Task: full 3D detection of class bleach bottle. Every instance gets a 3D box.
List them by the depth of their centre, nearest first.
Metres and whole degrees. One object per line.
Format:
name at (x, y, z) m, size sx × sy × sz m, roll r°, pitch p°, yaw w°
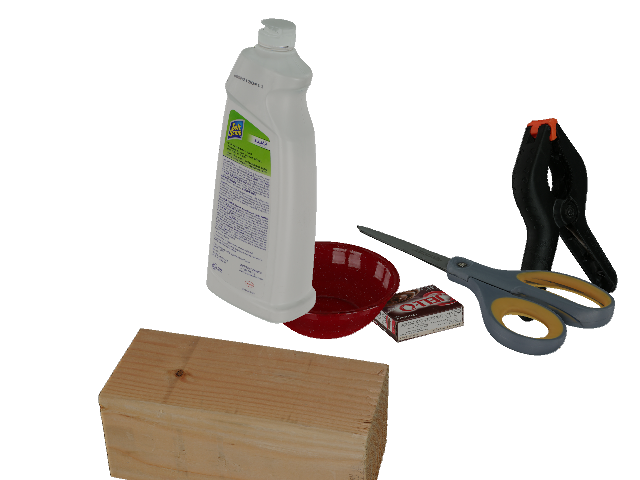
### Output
bleach bottle at (-0.042, -0.061, 0.914) m, size 0.103 × 0.251 × 0.067 m, roll 23°, pitch 30°, yaw 31°

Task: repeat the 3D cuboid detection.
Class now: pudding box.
pudding box at (0.140, 0.106, 1.563) m, size 0.113 × 0.039 × 0.090 m, roll -14°, pitch 22°, yaw -20°

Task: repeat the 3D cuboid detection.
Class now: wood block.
wood block at (-0.056, 0.141, 0.835) m, size 0.206 × 0.090 × 0.090 m, roll 7°, pitch 34°, yaw 12°

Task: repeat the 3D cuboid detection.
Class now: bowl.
bowl at (0.005, 0.061, 1.170) m, size 0.162 × 0.055 × 0.162 m, roll 1°, pitch 28°, yaw -1°

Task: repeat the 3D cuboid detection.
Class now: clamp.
clamp at (0.197, -0.015, 0.920) m, size 0.120 × 0.171 × 0.039 m, roll -26°, pitch 11°, yaw -39°

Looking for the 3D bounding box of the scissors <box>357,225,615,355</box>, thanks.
scissors at (0.097, 0.032, 0.731) m, size 0.202 × 0.016 × 0.096 m, roll 14°, pitch 33°, yaw 24°
